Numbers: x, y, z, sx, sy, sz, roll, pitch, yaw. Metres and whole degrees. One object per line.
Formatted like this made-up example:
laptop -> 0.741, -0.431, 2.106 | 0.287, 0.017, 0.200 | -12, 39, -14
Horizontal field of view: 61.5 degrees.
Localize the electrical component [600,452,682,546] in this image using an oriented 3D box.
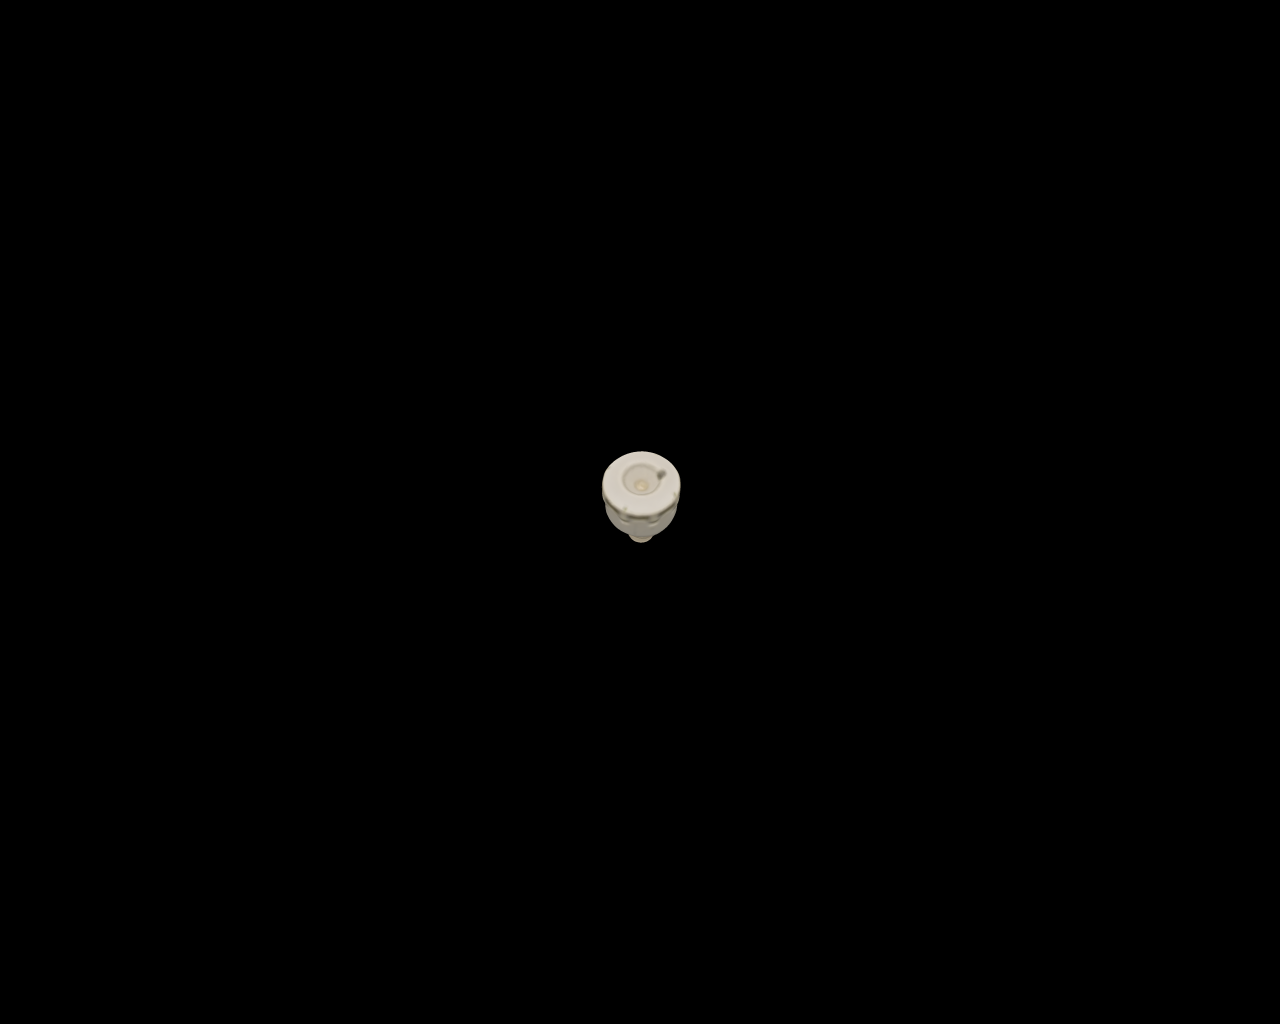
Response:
electrical component -> 0.001, -0.003, 0.650 | 0.048, 0.048, 0.062 | 0, -34, 0
